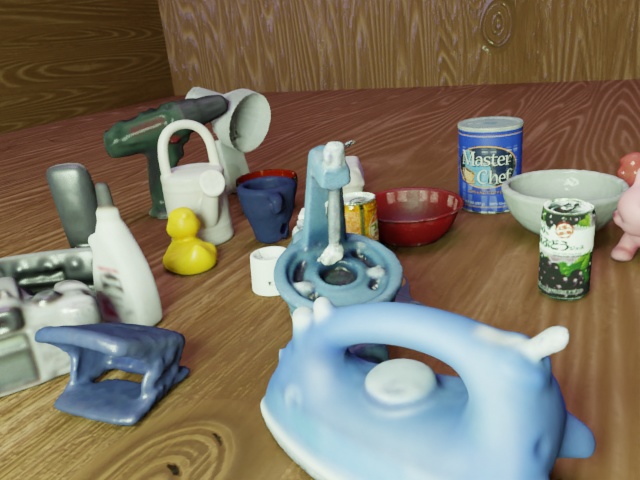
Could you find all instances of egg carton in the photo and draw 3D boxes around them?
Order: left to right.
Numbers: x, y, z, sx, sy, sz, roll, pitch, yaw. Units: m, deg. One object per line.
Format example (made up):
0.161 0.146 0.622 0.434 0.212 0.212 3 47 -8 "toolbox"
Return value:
0.030 -0.112 1.075 0.107 0.069 0.150 -4 21 3 "egg carton"

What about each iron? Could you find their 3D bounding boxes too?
0.050 0.101 0.405 0.257 0.141 0.119 8 25 32 "iron"

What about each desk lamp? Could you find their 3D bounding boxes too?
-0.198 -0.206 1.176 0.202 0.214 0.118 10 26 36 "desk lamp"

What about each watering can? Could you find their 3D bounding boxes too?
-0.193 -0.090 0.898 0.172 0.194 0.101 10 26 36 "watering can"

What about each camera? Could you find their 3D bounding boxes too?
-0.313 0.082 0.606 0.143 0.101 0.136 -16 23 -26 "camera"

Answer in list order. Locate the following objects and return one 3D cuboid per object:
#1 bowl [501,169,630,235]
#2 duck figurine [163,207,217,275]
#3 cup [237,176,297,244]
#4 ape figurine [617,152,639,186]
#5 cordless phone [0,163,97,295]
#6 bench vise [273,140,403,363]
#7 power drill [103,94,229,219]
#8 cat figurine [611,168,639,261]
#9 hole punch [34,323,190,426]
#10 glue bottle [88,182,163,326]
0.342 -0.045 0.810 0.167 0.075 0.167 -5 21 2 "bowl"
-0.191 -0.003 0.821 0.078 0.086 0.104 -16 23 -26 "duck figurine"
-0.073 -0.040 0.875 0.092 0.095 0.117 -12 22 -15 "cup"
0.472 -0.088 0.867 0.078 0.092 0.075 -17 24 -28 "ape figurine"
-0.331 -0.003 0.716 0.147 0.185 0.094 -8 21 -5 "cordless phone"
-0.005 0.005 0.561 0.122 0.220 0.206 -18 24 -30 "bench vise"
-0.270 -0.153 1.061 0.230 0.208 0.075 -11 21 -13 "power drill"
0.404 -0.033 0.701 0.128 0.118 0.067 -23 27 -38 "cat figurine"
-0.190 0.103 0.532 0.108 0.091 0.101 3 23 22 "hole punch"
-0.230 0.018 0.651 0.078 0.173 0.037 5 23 26 "glue bottle"
